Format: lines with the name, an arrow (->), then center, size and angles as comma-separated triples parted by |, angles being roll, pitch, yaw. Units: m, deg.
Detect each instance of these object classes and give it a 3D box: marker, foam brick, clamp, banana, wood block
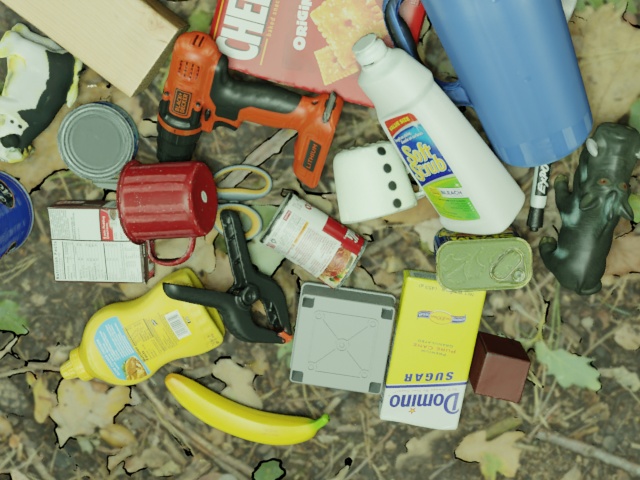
marker -> 0.245, -0.068, 1.181 | 0.020, 0.020, 0.121 | 6, 104, 1
foam brick -> 0.201, 0.143, 1.205 | 0.053, 0.078, 0.051 | 14, 102, -1
clamp -> -0.097, 0.065, 1.189 | 0.120, 0.039, 0.171 | -41, 114, -19
banana -> -0.087, 0.203, 1.247 | 0.198, 0.037, 0.070 | 12, 120, 5
wood block -> -0.250, -0.252, 1.121 | 0.206, 0.090, 0.091 | 37, 102, -7

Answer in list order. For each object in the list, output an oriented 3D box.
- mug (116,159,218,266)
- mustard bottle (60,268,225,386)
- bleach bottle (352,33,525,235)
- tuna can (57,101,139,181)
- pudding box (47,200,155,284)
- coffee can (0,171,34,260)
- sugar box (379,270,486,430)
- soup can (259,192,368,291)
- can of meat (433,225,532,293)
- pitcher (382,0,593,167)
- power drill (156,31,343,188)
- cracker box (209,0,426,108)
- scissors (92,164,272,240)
mug -> -0.160, -0.030, 1.141 | 0.082, 0.093, 0.117 | -2, 86, 17
mustard bottle -> -0.212, 0.113, 1.224 | 0.192, 0.058, 0.096 | -26, 106, 8
bleach bottle -> 0.109, -0.110, 1.091 | 0.250, 0.103, 0.068 | 48, 68, -31
tuna can -> -0.245, -0.110, 1.184 | 0.086, 0.033, 0.086 | 1, 104, 2
pudding box -> -0.247, 0.003, 1.204 | 0.113, 0.039, 0.090 | 1, 105, 12
coffee can -> -0.381, -0.016, 1.158 | 0.103, 0.140, 0.103 | 1, 104, 2
sugar box -> 0.127, 0.126, 1.220 | 0.093, 0.048, 0.176 | 9, 103, 0
soup can -> -0.008, 0.001, 1.184 | 0.102, 0.068, 0.068 | 32, 103, -5
can of meat -> 0.176, 0.017, 1.171 | 0.102, 0.084, 0.057 | -4, 104, 3
pitcher -> 0.180, -0.192, 1.072 | 0.144, 0.149, 0.242 | -45, 126, -24
power drill -> -0.080, -0.119, 1.130 | 0.187, 0.057, 0.185 | 18, 139, -3
cracker box -> 0.001, -0.240, 1.122 | 0.213, 0.072, 0.164 | 15, 104, -1
scissors -> -0.150, -0.037, 1.207 | 0.202, 0.016, 0.096 | -9, 103, 5
